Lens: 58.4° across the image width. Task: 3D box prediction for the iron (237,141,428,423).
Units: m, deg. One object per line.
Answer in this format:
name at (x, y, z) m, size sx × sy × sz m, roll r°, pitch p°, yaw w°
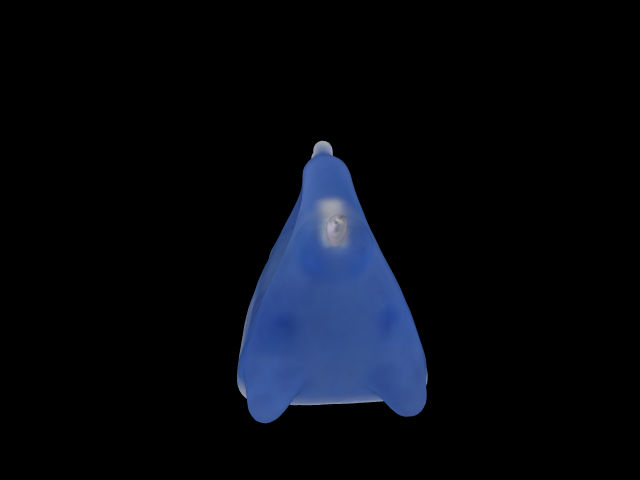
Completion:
iron at (0.004, 0.001, 0.400) m, size 0.118 × 0.141 × 0.258 m, roll -2°, pitch 27°, yaw -3°
